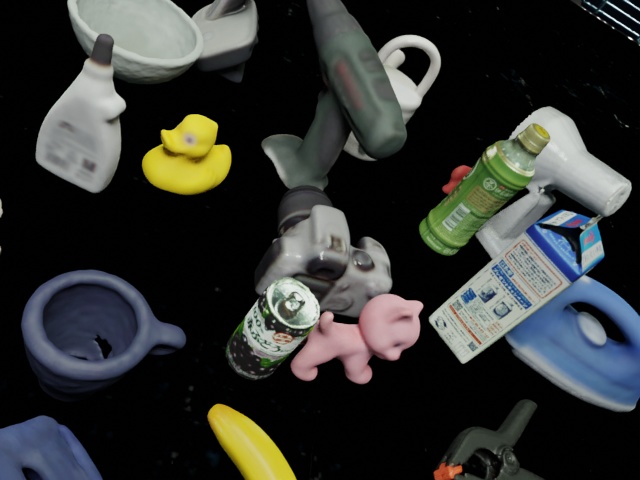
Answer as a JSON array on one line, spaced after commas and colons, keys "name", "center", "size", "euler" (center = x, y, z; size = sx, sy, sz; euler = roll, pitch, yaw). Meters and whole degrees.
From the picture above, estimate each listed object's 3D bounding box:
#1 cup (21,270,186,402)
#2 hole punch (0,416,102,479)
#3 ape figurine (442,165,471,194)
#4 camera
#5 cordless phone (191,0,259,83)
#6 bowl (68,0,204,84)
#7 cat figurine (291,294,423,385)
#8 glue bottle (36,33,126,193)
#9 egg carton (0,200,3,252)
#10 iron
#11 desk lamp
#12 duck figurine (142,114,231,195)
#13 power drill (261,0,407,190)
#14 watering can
[{"name": "cup", "center": [-0.174, 0.087, 0.452], "size": [0.118, 0.095, 0.091], "euler": [13, 46, -26]}, {"name": "hole punch", "center": [-0.190, 0.170, 0.367], "size": [0.101, 0.091, 0.108], "euler": [-25, 69, -46]}, {"name": "ape figurine", "center": [0.256, -0.095, 0.925], "size": [0.076, 0.092, 0.077], "euler": [8, 49, -30]}, {"name": "camera", "center": [0.006, 0.002, 0.652], "size": [0.143, 0.100, 0.136], "euler": [15, 45, -24]}, {"name": "cordless phone", "center": [-0.119, -0.334, 0.810], "size": [0.094, 0.185, 0.147], "euler": [13, 46, -25]}, {"name": "bowl", "center": [-0.239, -0.253, 0.735], "size": [0.168, 0.074, 0.167], "euler": [20, 44, -20]}, {"name": "cat figurine", "center": [0.046, 0.092, 0.585], "size": [0.128, 0.117, 0.067], "euler": [9, 48, -29]}, {"name": "glue bottle", "center": [-0.222, -0.124, 0.552], "size": [0.078, 0.173, 0.037], "euler": [29, 41, -9]}, {"name": "egg carton", "center": [-0.334, -0.009, 0.447], "size": [0.151, 0.069, 0.107], "euler": [4, 50, -32]}, {"name": "iron", "center": [0.364, 0.123, 0.762], "size": [0.258, 0.141, 0.119], "euler": [35, 41, -2]}, {"name": "desk lamp", "center": [0.337, -0.059, 0.857], "size": [0.118, 0.213, 0.203], "euler": [-6, 57, -39]}, {"name": "duck figurine", "center": [-0.144, -0.105, 0.657], "size": [0.105, 0.086, 0.077], "euler": [-9, 58, -40]}, {"name": "power drill", "center": [0.008, -0.170, 0.730], "size": [0.076, 0.208, 0.229], "euler": [-12, 61, -41]}, {"name": "watering can", "center": [0.100, -0.225, 0.857], "size": [0.101, 0.194, 0.172], "euler": [6, 50, -31]}]
